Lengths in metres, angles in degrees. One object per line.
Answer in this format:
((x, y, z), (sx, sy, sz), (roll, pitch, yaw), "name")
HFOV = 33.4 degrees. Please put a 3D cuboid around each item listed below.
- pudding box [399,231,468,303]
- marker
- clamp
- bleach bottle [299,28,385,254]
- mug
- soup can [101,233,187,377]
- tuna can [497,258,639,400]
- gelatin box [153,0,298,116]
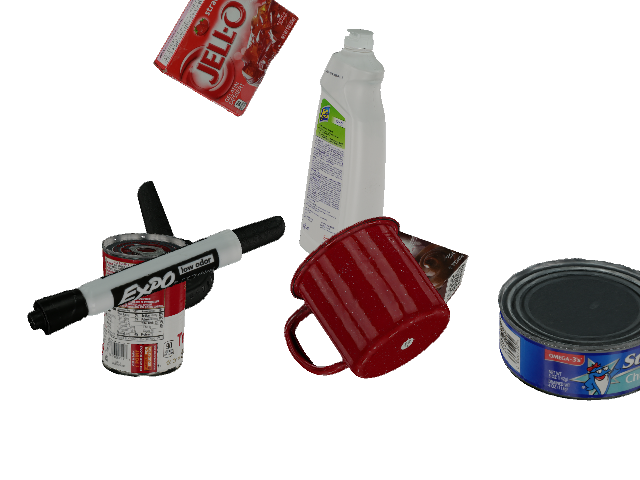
((0.068, 0.037, 0.962), (0.090, 0.039, 0.113), (21, 35, 23), "pudding box")
((-0.097, 0.021, 0.564), (0.120, 0.020, 0.020), (-21, 11, -30), "marker")
((-0.150, 0.012, 1.069), (0.165, 0.036, 0.209), (19, 39, 16), "clamp")
((0.034, -0.100, 1.157), (0.067, 0.251, 0.103), (-9, 25, -36), "bleach bottle")
((0.028, 0.050, 0.758), (0.117, 0.081, 0.093), (-35, -24, 2), "mug")
((-0.143, 0.052, 0.863), (0.068, 0.102, 0.068), (4, 15, -1), "soup can")
((0.135, 0.045, 0.549), (0.086, 0.034, 0.086), (-4, 28, 2), "tuna can")
((-0.070, -0.149, 0.797), (0.073, 0.089, 0.030), (28, 6, -33), "gelatin box")
